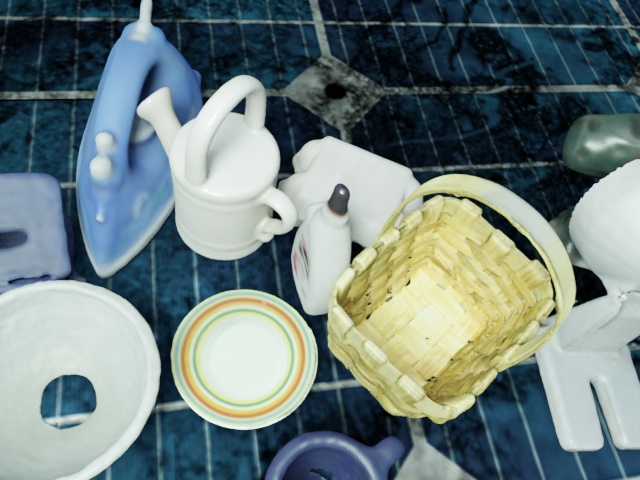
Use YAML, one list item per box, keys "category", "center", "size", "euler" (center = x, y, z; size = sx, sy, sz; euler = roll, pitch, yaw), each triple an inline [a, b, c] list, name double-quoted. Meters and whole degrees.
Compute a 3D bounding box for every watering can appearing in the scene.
- category: "watering can"
  center: [-0.094, -0.072, 0.525]
  size: [0.173, 0.194, 0.101]
  euler: [17, 58, 0]

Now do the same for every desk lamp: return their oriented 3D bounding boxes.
- category: "desk lamp"
  center: [0.284, 0.062, 0.506]
  size: [0.118, 0.213, 0.203]
  euler: [0, 60, -10]

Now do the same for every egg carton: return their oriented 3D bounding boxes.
- category: "egg carton"
  center: [0.033, -0.043, 0.605]
  size: [0.150, 0.069, 0.107]
  euler: [22, 59, 3]

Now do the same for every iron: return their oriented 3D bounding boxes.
- category: "iron"
  center: [-0.187, -0.106, 0.559]
  size: [0.118, 0.141, 0.258]
  euler: [7, 59, -6]

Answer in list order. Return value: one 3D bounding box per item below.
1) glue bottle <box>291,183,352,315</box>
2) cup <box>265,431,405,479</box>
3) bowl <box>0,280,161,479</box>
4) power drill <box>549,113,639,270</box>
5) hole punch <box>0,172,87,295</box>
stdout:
- category: "glue bottle"
  center: [0.005, 0.002, 0.513]
  size: [0.037, 0.173, 0.078]
  euler: [-12, 63, -16]
- category: "cup"
  center: [0.009, 0.196, 0.446]
  size: [0.118, 0.095, 0.091]
  euler: [-28, 68, -24]
- category: "bowl"
  center: [-0.211, 0.122, 0.460]
  size: [0.167, 0.075, 0.167]
  euler: [5, 59, -8]
- category: "power drill"
  center: [0.341, -0.044, 0.581]
  size: [0.229, 0.208, 0.075]
  euler: [16, 58, -1]
- category: "hole punch"
  center: [-0.274, 0.002, 0.509]
  size: [0.109, 0.091, 0.101]
  euler: [-9, 62, -15]
